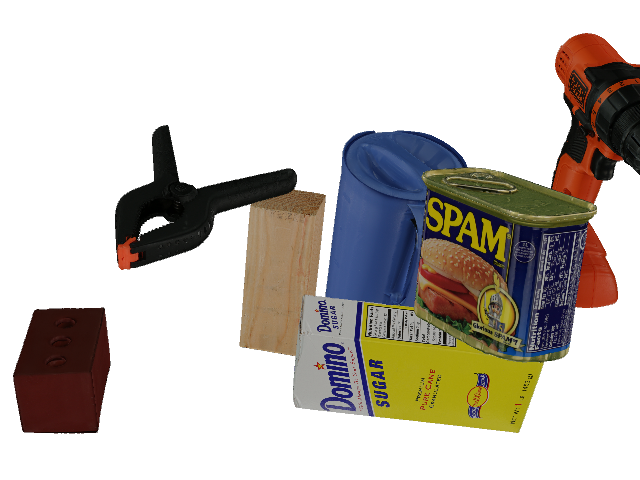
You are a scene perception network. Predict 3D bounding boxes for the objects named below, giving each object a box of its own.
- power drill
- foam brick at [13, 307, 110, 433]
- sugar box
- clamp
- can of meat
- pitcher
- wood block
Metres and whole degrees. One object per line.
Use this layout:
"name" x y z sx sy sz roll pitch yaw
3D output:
"power drill" 0.215 -0.043 0.817 0.057 0.188 0.184 1 34 -9
"foam brick" -0.178 0.090 0.742 0.053 0.051 0.078 -1 31 -3
"sugar box" 0.069 0.093 0.794 0.176 0.093 0.048 4 45 -1
"clamp" -0.143 -0.043 1.044 0.165 0.036 0.209 24 42 22
"can of meat" 0.098 0.012 0.591 0.057 0.084 0.102 -7 20 -32
"pitcher" 0.074 0.014 1.167 0.145 0.243 0.149 26 41 19
"wood block" -0.052 0.041 1.451 0.090 0.206 0.090 9 22 6
